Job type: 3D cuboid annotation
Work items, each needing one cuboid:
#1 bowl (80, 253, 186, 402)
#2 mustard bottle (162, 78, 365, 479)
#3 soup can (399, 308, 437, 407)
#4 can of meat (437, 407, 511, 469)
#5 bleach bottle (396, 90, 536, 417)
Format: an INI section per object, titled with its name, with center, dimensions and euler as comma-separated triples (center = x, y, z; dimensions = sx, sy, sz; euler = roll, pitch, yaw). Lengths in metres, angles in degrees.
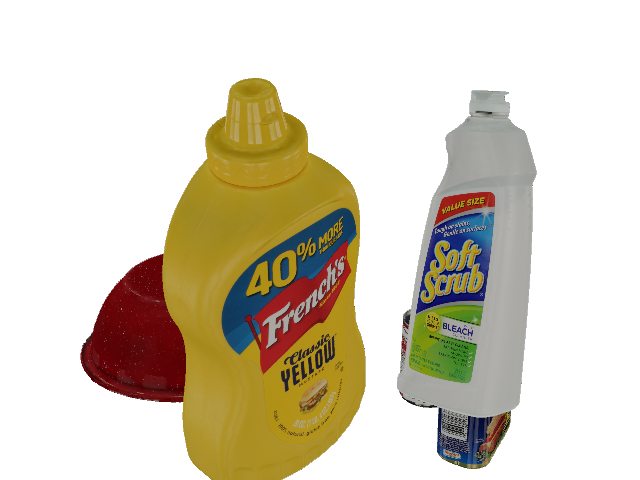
[bowl]
center = -0.086, 0.047, 0.732
dimensions = 0.162, 0.055, 0.162
euler = -2, 22, 1
[mustard bottle]
center = -0.023, 0.017, 0.467
dimensions = 0.096, 0.192, 0.058
euler = -31, 45, -32
[soup can]
center = 0.129, 0.138, 1.265
dimensions = 0.068, 0.102, 0.068
euler = 1, 22, -1
[can of meat]
center = 0.148, 0.155, 1.014
dimensions = 0.058, 0.084, 0.101
euler = 12, 27, 25
[bleach bottle]
center = 0.119, 0.007, 0.849
dimensions = 0.067, 0.251, 0.103
euler = -7, 14, -44
